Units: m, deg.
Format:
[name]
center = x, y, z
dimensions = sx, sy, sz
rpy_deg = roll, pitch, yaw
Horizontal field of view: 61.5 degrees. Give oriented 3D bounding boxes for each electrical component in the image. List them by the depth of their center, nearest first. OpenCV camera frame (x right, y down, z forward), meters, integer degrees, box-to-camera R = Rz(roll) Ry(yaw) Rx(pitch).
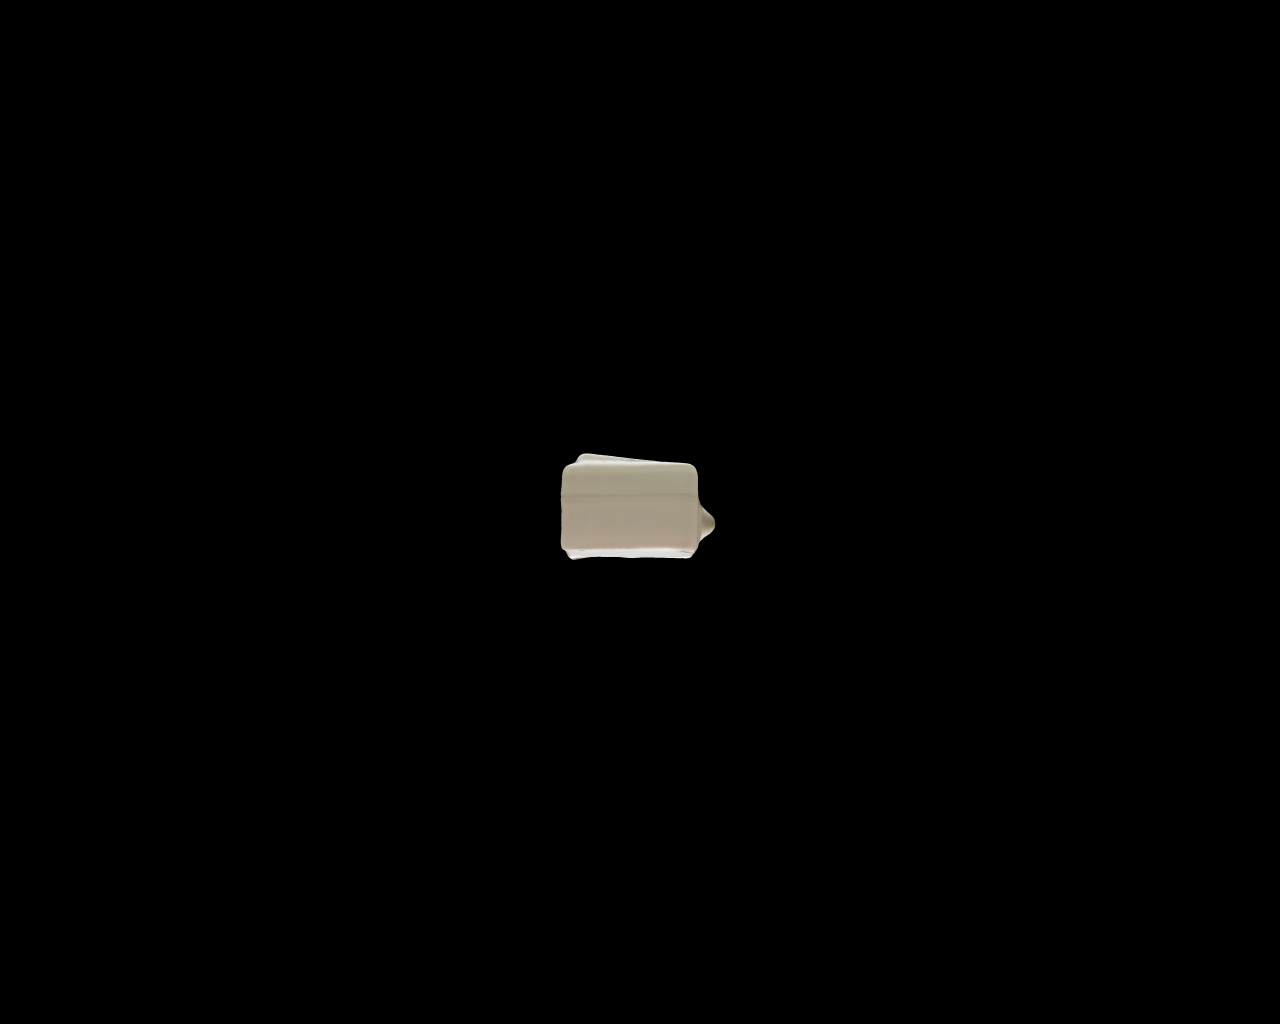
[electrical component]
center = 0.001, -0.003, 0.650
dimensions = 0.096, 0.061, 0.061
rpy_deg = 0, -7, 0
